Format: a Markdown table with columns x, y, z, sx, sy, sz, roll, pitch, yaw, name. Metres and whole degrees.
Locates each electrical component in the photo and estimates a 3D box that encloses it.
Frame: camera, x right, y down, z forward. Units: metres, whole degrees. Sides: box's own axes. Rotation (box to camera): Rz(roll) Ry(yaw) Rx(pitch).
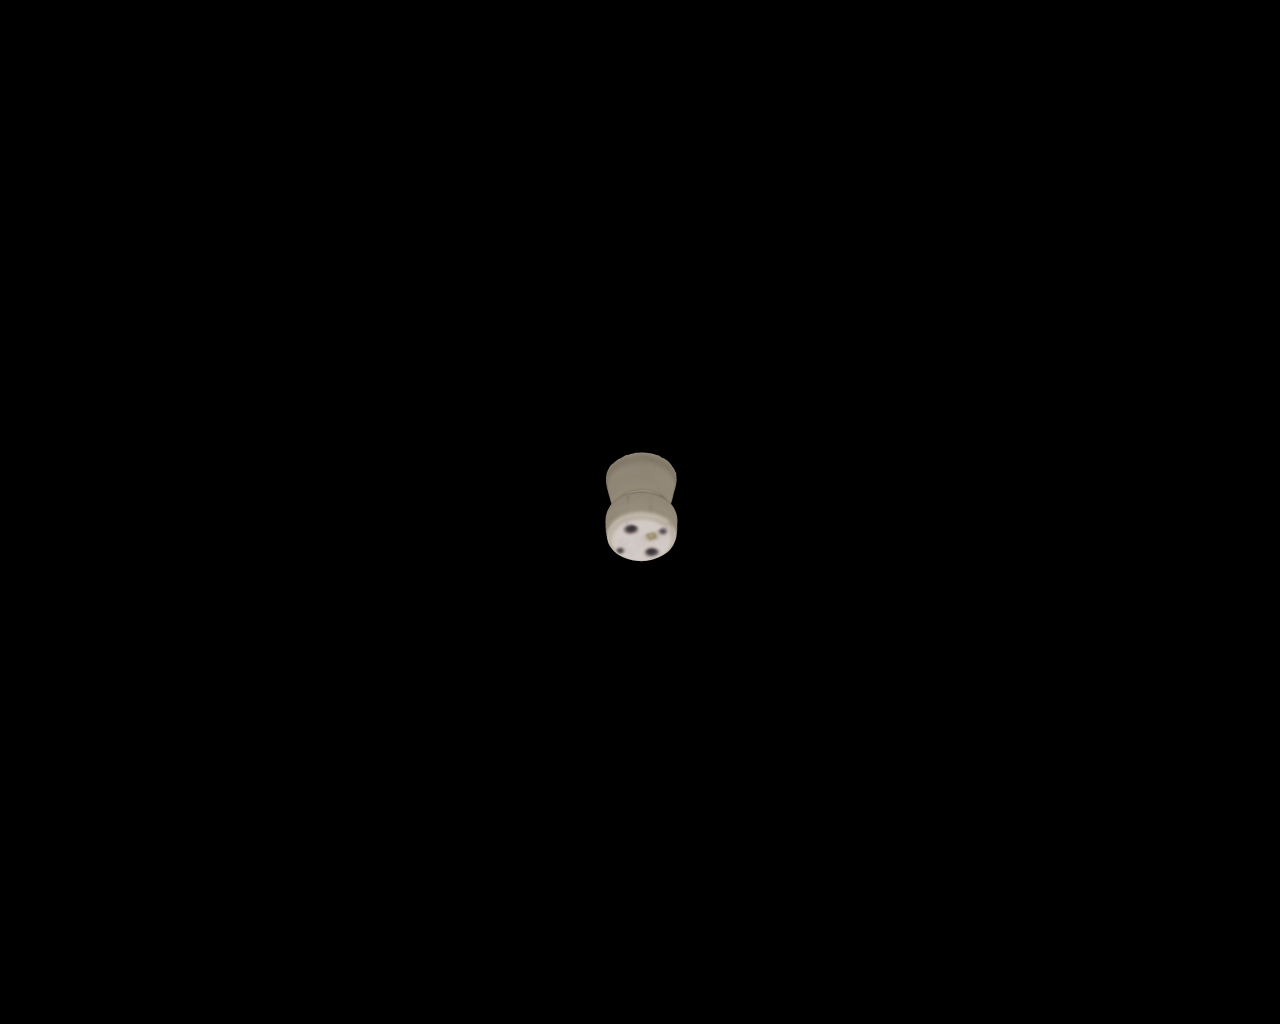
| x | y | z | sx | sy | sz | roll | pitch | yaw | name |
| --- | --- | --- | --- | --- | --- | --- | --- | --- | --- |
| 0.001 | -0.003 | 0.650 | 0.045 | 0.044 | 0.055 | 0 | 45 | 0 | electrical component |
